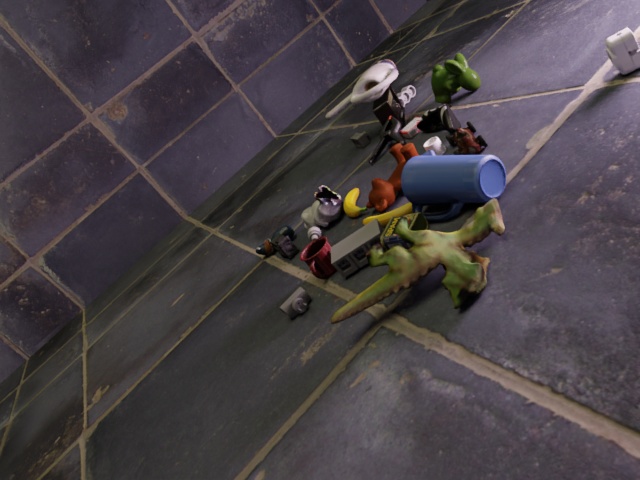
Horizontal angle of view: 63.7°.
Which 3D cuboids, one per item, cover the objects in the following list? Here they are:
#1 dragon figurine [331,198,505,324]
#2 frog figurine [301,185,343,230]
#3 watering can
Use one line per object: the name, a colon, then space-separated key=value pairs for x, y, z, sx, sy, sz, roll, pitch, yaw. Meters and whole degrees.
dragon figurine: x=0.222 y=0.062 z=1.047 sx=0.414 sy=0.120 sz=0.244 roll=-46 pitch=30 yaw=-15
frog figurine: x=0.005 y=-0.086 z=1.708 sx=0.140 sy=0.122 sz=0.156 roll=-98 pitch=25 yaw=-57
watering can: x=0.177 y=-0.599 z=2.045 sx=0.344 sy=0.103 sz=0.229 roll=-19 pitch=28 yaw=43
